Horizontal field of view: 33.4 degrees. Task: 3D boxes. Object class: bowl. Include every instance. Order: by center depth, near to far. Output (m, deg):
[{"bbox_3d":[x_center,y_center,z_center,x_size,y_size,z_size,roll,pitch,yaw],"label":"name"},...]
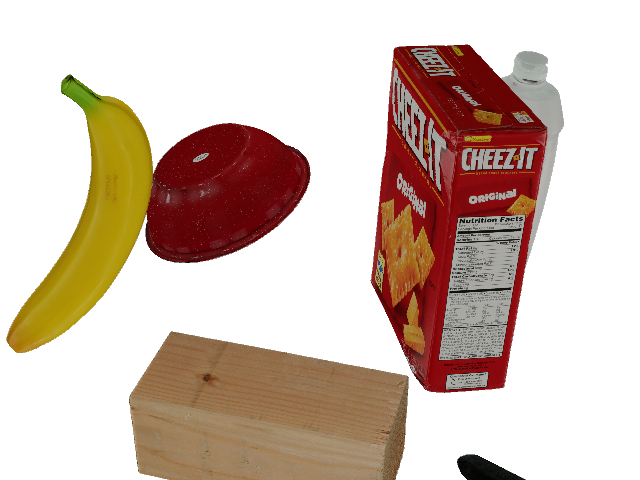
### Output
[{"bbox_3d":[-0.093,-0.054,0.936,0.162,0.055,0.162,-18,36,13],"label":"bowl"}]

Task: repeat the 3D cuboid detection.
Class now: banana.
[{"bbox_3d":[-0.145,-0.011,0.665,0.069,0.198,0.037,8,28,-21],"label":"banana"}]

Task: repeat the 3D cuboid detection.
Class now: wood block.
[{"bbox_3d":[-0.039,0.150,0.869,0.206,0.090,0.090,10,36,14],"label":"wood block"}]

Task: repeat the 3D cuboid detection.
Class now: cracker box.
[{"bbox_3d":[0.094,-0.019,0.802,0.072,0.214,0.164,-4,30,-12],"label":"cracker box"}]

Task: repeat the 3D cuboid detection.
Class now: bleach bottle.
[{"bbox_3d":[0.174,-0.068,1.046,0.103,0.251,0.068,21,38,20],"label":"bleach bottle"}]

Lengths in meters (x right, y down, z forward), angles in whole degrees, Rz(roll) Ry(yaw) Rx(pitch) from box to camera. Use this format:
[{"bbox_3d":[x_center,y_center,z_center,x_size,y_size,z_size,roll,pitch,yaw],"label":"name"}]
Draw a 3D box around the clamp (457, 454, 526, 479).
[{"bbox_3d":[0.194,0.242,0.858,0.210,0.036,0.164,1,34,24],"label":"clamp"}]
